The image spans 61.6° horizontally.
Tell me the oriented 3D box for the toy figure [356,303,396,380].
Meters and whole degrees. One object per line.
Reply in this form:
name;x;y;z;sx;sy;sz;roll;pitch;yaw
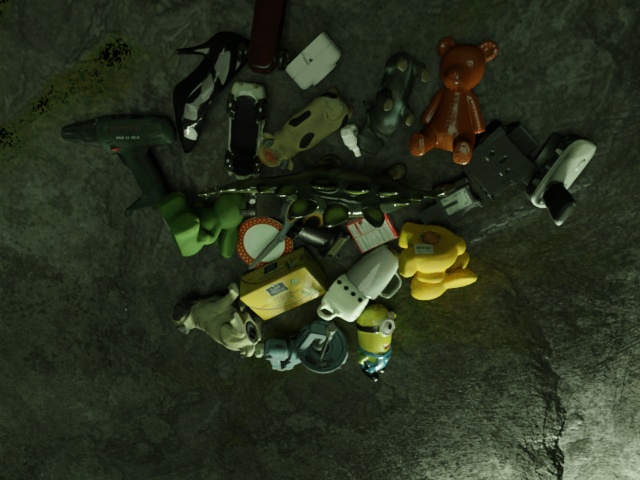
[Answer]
toy figure;0.121;0.228;1.216;0.089;0.082;0.180;7;118;3

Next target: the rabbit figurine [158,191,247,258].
rabbit figurine;-0.222;-0.034;1.113;0.170;0.121;0.158;-27;131;-15

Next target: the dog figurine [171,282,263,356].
dog figurine;-0.239;0.196;1.206;0.191;0.172;0.121;-23;145;17

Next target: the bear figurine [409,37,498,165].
bear figurine;0.240;-0.250;0.952;0.120;0.132;0.195;18;124;21

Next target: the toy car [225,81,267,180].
toy car;-0.146;-0.210;1.056;0.074;0.056;0.201;8;122;-1

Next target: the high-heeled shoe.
high-heeled shoe;-0.206;-0.281;1.044;0.145;0.086;0.248;-9;137;-21

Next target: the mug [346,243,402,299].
mug;0.129;0.068;1.141;0.109;0.081;0.107;38;105;-6

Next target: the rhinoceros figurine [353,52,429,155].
rhinoceros figurine;0.121;-0.248;0.980;0.073;0.112;0.190;14;105;-30

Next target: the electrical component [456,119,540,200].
electrical component;0.341;-0.159;1.019;0.115;0.058;0.134;41;114;-14

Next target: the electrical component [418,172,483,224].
electrical component;0.256;-0.075;1.073;0.119;0.048;0.074;-31;106;20

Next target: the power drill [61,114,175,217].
power drill;-0.398;-0.157;1.112;0.232;0.086;0.207;-10;106;9

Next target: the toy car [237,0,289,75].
toy car;-0.089;-0.396;0.954;0.089;0.053;0.202;10;96;8

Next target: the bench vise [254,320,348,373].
bench vise;-0.030;0.226;1.189;0.224;0.129;0.240;17;150;-9

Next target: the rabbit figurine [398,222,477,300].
rabbit figurine;0.236;0.054;1.117;0.162;0.122;0.173;-4;130;-2

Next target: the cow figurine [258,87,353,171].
cow figurine;-0.033;-0.201;1.009;0.195;0.127;0.085;-31;104;16

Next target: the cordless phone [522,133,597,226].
cordless phone;0.439;-0.109;0.958;0.089;0.184;0.146;30;115;-2

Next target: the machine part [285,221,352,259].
machine part;-0.002;-0.003;1.128;0.139;0.039;0.084;16;126;-31

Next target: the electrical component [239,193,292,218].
electrical component;-0.110;-0.082;1.100;0.102;0.045;0.078;3;102;-24

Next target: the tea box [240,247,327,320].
tea box;-0.080;0.097;1.174;0.170;0.068;0.098;-27;129;20

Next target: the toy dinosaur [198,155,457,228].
toy dinosaur;0.019;-0.094;1.013;0.472;0.199;0.105;0;109;5
